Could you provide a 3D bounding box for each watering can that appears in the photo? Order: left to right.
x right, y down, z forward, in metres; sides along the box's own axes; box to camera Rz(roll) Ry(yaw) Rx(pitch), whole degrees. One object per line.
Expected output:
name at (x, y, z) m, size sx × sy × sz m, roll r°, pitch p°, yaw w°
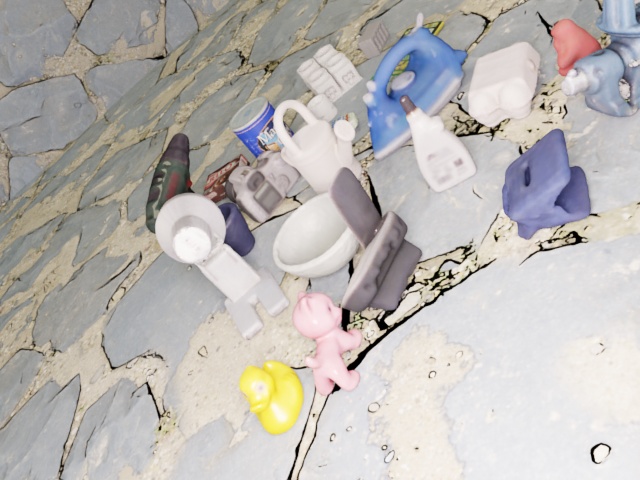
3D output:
watering can at (-0.008, -0.175, 1.041) m, size 0.172 × 0.195 × 0.101 m, roll -23°, pitch 38°, yaw 26°

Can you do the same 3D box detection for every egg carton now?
egg carton at (0.301, -0.255, 0.933) m, size 0.107 × 0.070 × 0.150 m, roll -11°, pitch 44°, yaw 37°

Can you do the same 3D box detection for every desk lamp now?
desk lamp at (-0.174, 0.030, 0.961) m, size 0.118 × 0.214 × 0.202 m, roll -43°, pitch 34°, yaw -2°

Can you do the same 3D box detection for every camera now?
camera at (-0.139, -0.123, 1.200) m, size 0.136 × 0.101 × 0.143 m, roll 14°, pitch 62°, yaw 51°

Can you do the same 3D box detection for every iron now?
iron at (0.150, -0.286, 1.054) m, size 0.258 × 0.142 × 0.118 m, roll -51°, pitch 35°, yaw -13°

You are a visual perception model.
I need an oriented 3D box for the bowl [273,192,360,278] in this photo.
bowl at (0.009, 0.003, 0.934) m, size 0.167 × 0.075 × 0.167 m, roll -26°, pitch 37°, yaw 22°

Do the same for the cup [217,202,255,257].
cup at (-0.183, -0.006, 1.118) m, size 0.117 × 0.095 × 0.091 m, roll -27°, pitch 36°, yaw 21°

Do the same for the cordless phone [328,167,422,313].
cordless phone at (0.049, 0.002, 0.795) m, size 0.093 × 0.186 × 0.148 m, roll -5°, pitch 49°, yaw 42°

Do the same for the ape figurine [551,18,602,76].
ape figurine at (0.385, -0.299, 0.878) m, size 0.078 × 0.092 × 0.075 m, roll -52°, pitch 35°, yaw -14°

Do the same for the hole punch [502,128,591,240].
hole punch at (0.279, -0.072, 0.731) m, size 0.100 × 0.091 × 0.108 m, roll -19°, pitch 40°, yaw 31°

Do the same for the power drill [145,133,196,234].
power drill at (-0.263, -0.080, 1.178) m, size 0.075 × 0.209 × 0.229 m, roll -17°, pitch 41°, yaw 32°

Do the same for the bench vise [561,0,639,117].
bench vise at (0.396, -0.280, 0.730) m, size 0.207 × 0.220 × 0.121 m, roll -52°, pitch 35°, yaw -14°

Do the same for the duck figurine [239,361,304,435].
duck figurine at (-0.075, 0.203, 0.784) m, size 0.077 × 0.086 × 0.104 m, roll -29°, pitch 36°, yaw 18°

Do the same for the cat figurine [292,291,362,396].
cat figurine at (-0.001, 0.126, 0.767) m, size 0.067 × 0.118 × 0.128 m, roll -23°, pitch 38°, yaw 26°

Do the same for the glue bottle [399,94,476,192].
glue bottle at (0.166, -0.150, 0.858) m, size 0.078 × 0.174 × 0.037 m, roll -27°, pitch 37°, yaw 21°
